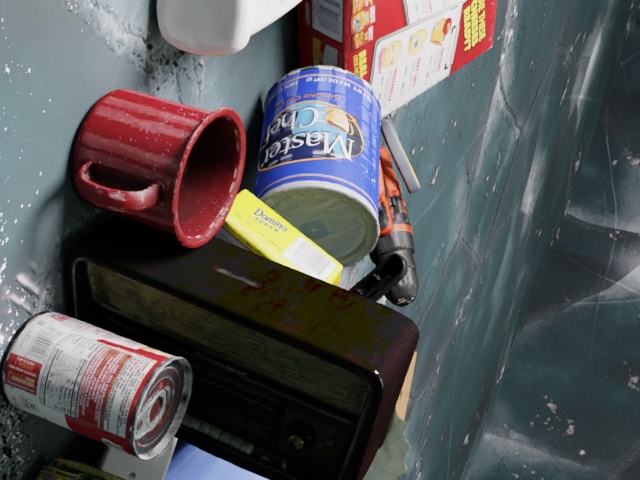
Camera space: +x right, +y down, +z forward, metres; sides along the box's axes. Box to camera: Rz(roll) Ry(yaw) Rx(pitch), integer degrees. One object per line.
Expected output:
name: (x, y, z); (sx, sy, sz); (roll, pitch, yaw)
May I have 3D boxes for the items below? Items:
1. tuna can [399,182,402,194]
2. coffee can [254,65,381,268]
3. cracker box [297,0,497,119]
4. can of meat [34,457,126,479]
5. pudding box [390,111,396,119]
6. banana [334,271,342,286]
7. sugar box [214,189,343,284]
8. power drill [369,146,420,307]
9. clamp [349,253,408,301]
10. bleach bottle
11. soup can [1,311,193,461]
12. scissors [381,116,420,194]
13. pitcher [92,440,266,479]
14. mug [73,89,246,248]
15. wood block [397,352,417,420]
tuna can: (0.067, -0.034, 1.272); (0.086, 0.034, 0.086); (18, 90, -72)
coffee can: (-0.001, -0.059, 0.879); (0.103, 0.103, 0.140); (84, 7, -49)
cracker box: (0.074, -0.213, 0.982); (0.213, 0.072, 0.164); (-36, 144, -29)
can of meat: (-0.164, 0.203, 0.723); (0.057, 0.102, 0.083); (90, 23, -44)
pudding box: (0.076, -0.198, 1.143); (0.090, 0.039, 0.113); (-58, 155, -27)
banana: (0.014, 0.071, 1.177); (0.198, 0.069, 0.037); (79, -9, -66)
sugar box: (-0.064, 0.056, 0.789); (0.048, 0.093, 0.176); (-45, 172, -48)
power drill: (0.053, -0.036, 1.092); (0.187, 0.057, 0.184); (53, 21, -67)
clamp: (-0.011, 0.090, 1.090); (0.210, 0.164, 0.036); (110, -34, -52)
bleach bottle: (-0.031, -0.213, 0.791); (0.250, 0.068, 0.103); (-44, 144, -59)
soup can: (-0.142, 0.091, 0.680); (0.068, 0.102, 0.068); (18, 90, -71)
scissors: (0.059, -0.142, 1.112); (0.096, 0.016, 0.201); (-101, 166, -68)
pitcher: (-0.136, 0.250, 0.831); (0.242, 0.149, 0.145); (-37, 156, -55)
mug: (-0.110, -0.046, 0.683); (0.117, 0.082, 0.093); (-44, 147, -55)
wood block: (0.041, 0.216, 1.199); (0.090, 0.090, 0.206); (35, 65, -71)
